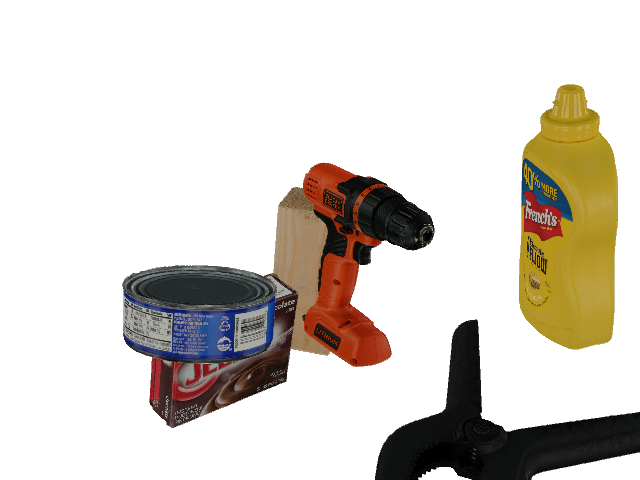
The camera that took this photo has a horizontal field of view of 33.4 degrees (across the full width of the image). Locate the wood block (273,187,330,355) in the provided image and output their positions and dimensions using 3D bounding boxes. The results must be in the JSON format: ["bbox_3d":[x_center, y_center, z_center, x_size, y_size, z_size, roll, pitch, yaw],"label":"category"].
[{"bbox_3d":[-0.013,0.041,1.477,0.090,0.206,0.090,9,22,10],"label":"wood block"}]

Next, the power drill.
[{"bbox_3d":[0.043,0.028,1.080,0.057,0.188,0.185,-8,24,-32],"label":"power drill"}]

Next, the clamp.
[{"bbox_3d":[0.097,0.126,0.682,0.209,0.036,0.165,-26,39,-32],"label":"clamp"}]

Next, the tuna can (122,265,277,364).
[{"bbox_3d":[-0.068,0.040,0.598,0.086,0.034,0.086,3,12,-1],"label":"tuna can"}]

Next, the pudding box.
[{"bbox_3d":[-0.074,0.082,0.817,0.113,0.090,0.039,-20,43,-36],"label":"pudding box"}]

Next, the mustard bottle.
[{"bbox_3d":[0.183,-0.022,0.790,0.058,0.192,0.096,-10,27,-11],"label":"mustard bottle"}]
